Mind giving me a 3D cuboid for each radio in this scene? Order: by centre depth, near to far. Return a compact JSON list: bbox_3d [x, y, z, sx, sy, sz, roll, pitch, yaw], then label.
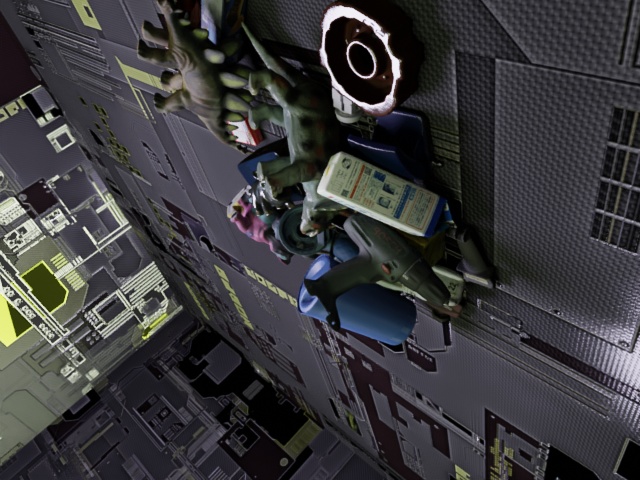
[{"bbox_3d":[-0.095,-0.155,1.248,0.131,0.073,0.230,55,156,-17],"label":"radio"}]

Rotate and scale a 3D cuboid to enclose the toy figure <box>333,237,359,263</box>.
[{"bbox_3d":[0.097,0.036,1.059,0.155,0.064,0.057,23,-177,37],"label":"toy figure"}]

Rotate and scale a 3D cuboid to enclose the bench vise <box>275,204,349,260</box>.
[{"bbox_3d":[0.002,-0.013,1.179,0.224,0.129,0.240,25,166,9],"label":"bench vise"}]

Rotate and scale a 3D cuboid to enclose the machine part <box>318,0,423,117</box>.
[{"bbox_3d":[0.073,-0.276,0.803,0.179,0.056,0.179,38,153,23],"label":"machine part"}]

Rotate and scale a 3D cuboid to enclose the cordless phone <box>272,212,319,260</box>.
[{"bbox_3d":[-0.039,-0.003,1.389,0.147,0.089,0.184,41,174,15],"label":"cordless phone"}]

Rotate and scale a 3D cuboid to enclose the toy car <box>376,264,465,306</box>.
[{"bbox_3d":[0.186,0.074,1.066,0.202,0.073,0.056,17,174,23],"label":"toy car"}]

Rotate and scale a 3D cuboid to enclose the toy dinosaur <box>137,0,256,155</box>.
[{"bbox_3d":[-0.227,-0.298,1.064,0.199,0.105,0.471,3,160,2],"label":"toy dinosaur"}]

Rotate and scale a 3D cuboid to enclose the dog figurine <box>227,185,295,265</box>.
[{"bbox_3d":[-0.140,-0.034,1.458,0.219,0.108,0.192,44,-178,-23],"label":"dog figurine"}]

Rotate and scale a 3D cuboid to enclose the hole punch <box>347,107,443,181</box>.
[{"bbox_3d":[0.119,-0.147,0.885,0.142,0.092,0.115,21,148,39],"label":"hole punch"}]

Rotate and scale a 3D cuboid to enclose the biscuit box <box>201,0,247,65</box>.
[{"bbox_3d":[-0.184,-0.411,1.020,0.059,0.063,0.202,44,156,8],"label":"biscuit box"}]

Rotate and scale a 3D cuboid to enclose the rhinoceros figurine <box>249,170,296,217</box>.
[{"bbox_3d":[-0.101,-0.110,1.143,0.190,0.073,0.112,165,88,-71],"label":"rhinoceros figurine"}]

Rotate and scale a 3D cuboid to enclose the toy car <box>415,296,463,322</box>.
[{"bbox_3d":[0.207,0.097,1.130,0.202,0.053,0.089,38,140,24],"label":"toy car"}]

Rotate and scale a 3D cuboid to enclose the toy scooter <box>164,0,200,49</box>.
[{"bbox_3d":[-0.280,-0.437,1.062,0.075,0.135,0.183,5,153,-1],"label":"toy scooter"}]

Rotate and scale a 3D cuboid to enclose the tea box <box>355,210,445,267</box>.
[{"bbox_3d":[0.153,-0.018,1.039,0.170,0.068,0.098,33,153,29],"label":"tea box"}]

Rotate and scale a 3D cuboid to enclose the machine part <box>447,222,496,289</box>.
[{"bbox_3d":[0.268,0.030,0.958,0.084,0.039,0.138,26,152,57],"label":"machine part"}]

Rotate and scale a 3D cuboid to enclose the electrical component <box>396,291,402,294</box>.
[{"bbox_3d":[0.155,0.095,1.239,0.102,0.045,0.078,39,168,21],"label":"electrical component"}]

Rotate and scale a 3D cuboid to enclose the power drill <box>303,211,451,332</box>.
[{"bbox_3d":[0.088,0.075,0.964,0.232,0.207,0.086,53,-172,13],"label":"power drill"}]

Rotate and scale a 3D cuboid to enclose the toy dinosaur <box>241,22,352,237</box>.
[{"bbox_3d":[-0.026,-0.198,0.977,0.131,0.192,0.404,-162,64,-71],"label":"toy dinosaur"}]
